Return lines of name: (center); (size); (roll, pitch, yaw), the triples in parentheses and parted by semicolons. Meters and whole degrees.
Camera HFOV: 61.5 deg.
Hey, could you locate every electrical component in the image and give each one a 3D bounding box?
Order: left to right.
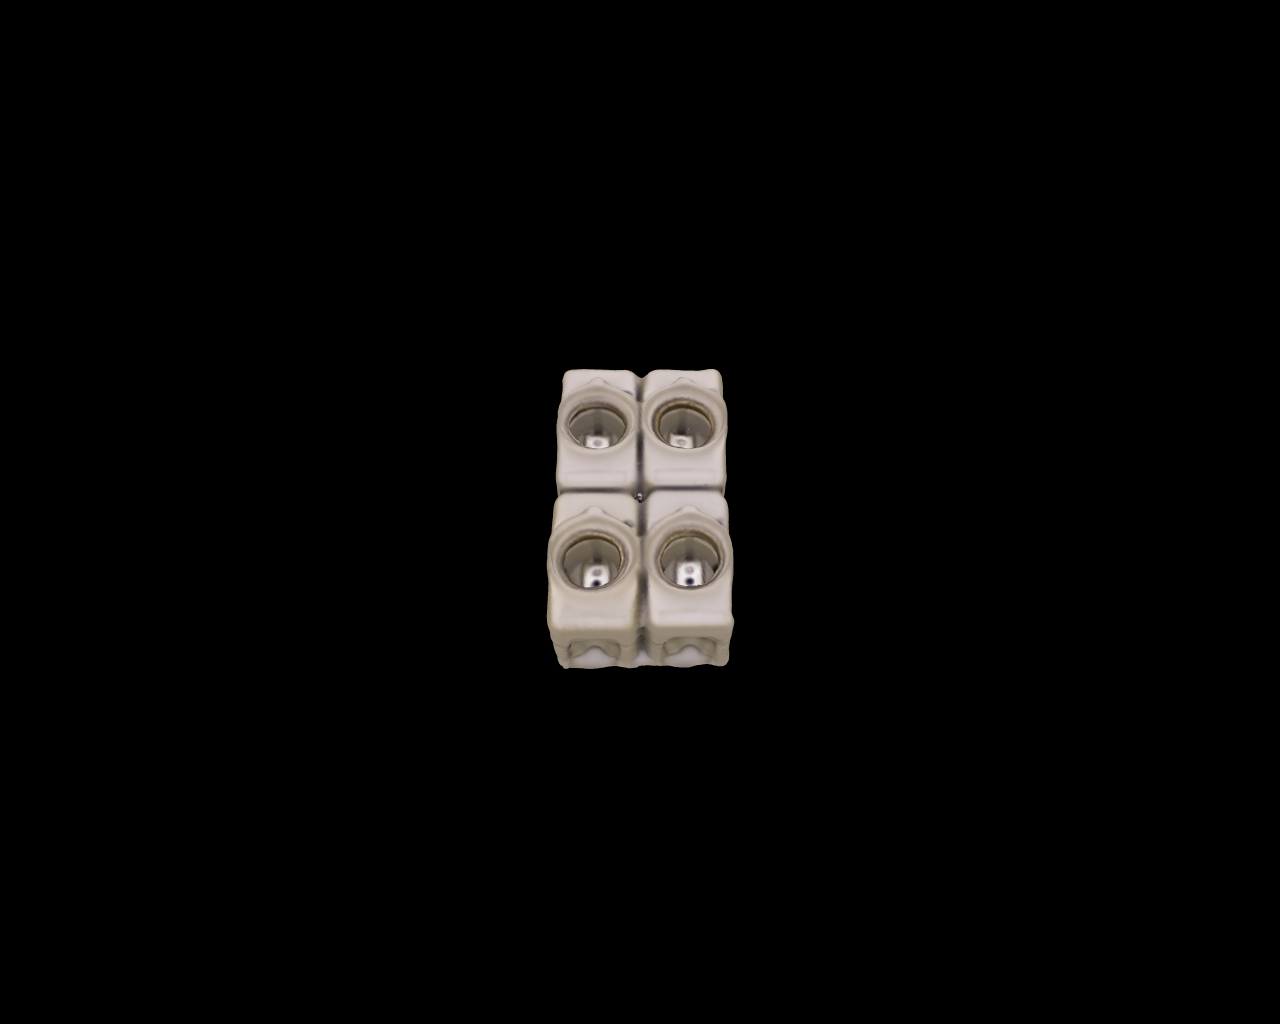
electrical component: (0.001, -0.003, 0.650); (0.105, 0.186, 0.060); (0, -32, 0)
